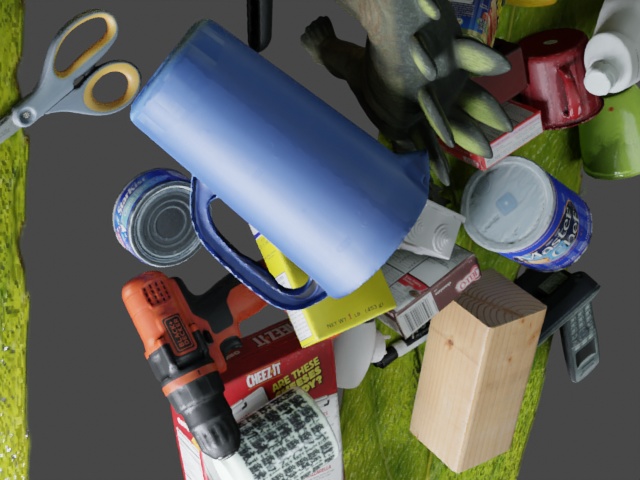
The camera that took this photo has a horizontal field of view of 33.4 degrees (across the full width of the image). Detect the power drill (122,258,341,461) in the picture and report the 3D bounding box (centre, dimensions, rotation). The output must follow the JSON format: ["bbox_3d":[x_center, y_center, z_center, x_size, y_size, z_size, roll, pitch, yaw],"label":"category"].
[{"bbox_3d":[-0.070,0.091,0.996,0.187,0.057,0.184,-23,82,-33],"label":"power drill"}]

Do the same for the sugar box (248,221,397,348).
[{"bbox_3d":[-0.007,0.001,0.998,0.093,0.048,0.176,-21,85,-27],"label":"sugar box"}]

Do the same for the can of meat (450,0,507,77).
[{"bbox_3d":[0.142,-0.214,1.022,0.102,0.057,0.084,56,47,-70],"label":"can of meat"}]

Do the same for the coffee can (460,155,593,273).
[{"bbox_3d":[0.226,-0.026,1.157,0.140,0.103,0.103,20,99,-58],"label":"coffee can"}]

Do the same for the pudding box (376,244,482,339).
[{"bbox_3d":[0.100,0.042,1.130,0.113,0.090,0.039,-36,126,-17],"label":"pudding box"}]

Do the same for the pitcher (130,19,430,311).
[{"bbox_3d":[-0.042,-0.063,0.901,0.242,0.145,0.149,38,58,-10],"label":"pitcher"}]

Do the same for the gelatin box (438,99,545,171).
[{"bbox_3d":[0.178,-0.114,1.122,0.089,0.073,0.030,-34,128,-19],"label":"gelatin box"}]

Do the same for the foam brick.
[{"bbox_3d":[0.167,-0.169,1.103,0.078,0.053,0.051,-33,127,-20],"label":"foam brick"}]

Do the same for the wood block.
[{"bbox_3d":[0.176,0.150,1.217,0.090,0.091,0.206,-15,128,-33],"label":"wood block"}]

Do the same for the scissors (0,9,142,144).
[{"bbox_3d":[-0.223,-0.098,0.875,0.202,0.016,0.096,-53,131,-3],"label":"scissors"}]

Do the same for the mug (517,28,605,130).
[{"bbox_3d":[0.251,-0.168,1.128,0.093,0.117,0.081,-15,119,5],"label":"mug"}]

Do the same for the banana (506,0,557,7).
[{"bbox_3d":[0.161,-0.272,1.044,0.197,0.070,0.037,28,62,-47],"label":"banana"}]

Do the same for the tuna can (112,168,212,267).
[{"bbox_3d":[-0.141,-0.019,0.961,0.086,0.034,0.086,-16,120,-30],"label":"tuna can"}]

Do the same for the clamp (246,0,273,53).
[{"bbox_3d":[-0.054,-0.249,0.911,0.120,0.039,0.171,38,87,-41],"label":"clamp"}]

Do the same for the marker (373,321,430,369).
[{"bbox_3d":[0.110,0.111,1.216,0.121,0.020,0.020,-30,126,-22],"label":"marker"}]

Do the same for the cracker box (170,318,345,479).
[{"bbox_3d":[-0.062,0.204,1.101,0.164,0.072,0.214,-22,122,-28],"label":"cracker box"}]

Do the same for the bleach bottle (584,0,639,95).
[{"bbox_3d":[0.333,-0.243,1.120,0.250,0.068,0.102,-53,136,-35],"label":"bleach bottle"}]
